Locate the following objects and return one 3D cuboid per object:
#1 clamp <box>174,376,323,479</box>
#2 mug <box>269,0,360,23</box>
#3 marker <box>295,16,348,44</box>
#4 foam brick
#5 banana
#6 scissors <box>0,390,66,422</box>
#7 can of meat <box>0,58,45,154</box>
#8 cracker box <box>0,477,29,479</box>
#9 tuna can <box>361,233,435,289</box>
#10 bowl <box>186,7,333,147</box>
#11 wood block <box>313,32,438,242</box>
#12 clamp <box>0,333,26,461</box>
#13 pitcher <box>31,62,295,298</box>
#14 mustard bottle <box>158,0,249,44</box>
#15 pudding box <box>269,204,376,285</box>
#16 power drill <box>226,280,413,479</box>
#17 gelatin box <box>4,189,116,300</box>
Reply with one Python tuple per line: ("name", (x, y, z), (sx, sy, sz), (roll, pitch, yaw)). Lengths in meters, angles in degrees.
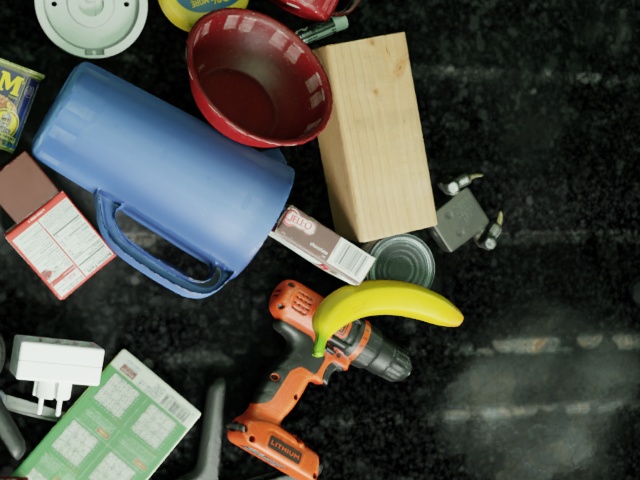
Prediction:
("clamp", (-0.117, 0.261, 1.144), (0.210, 0.036, 0.164), (-44, 105, -13))
("mug", (-0.003, -0.276, 1.118), (0.117, 0.093, 0.081), (23, 92, -38))
("marker", (-0.026, -0.215, 1.147), (0.121, 0.020, 0.020), (-26, 101, -14))
("foam brick", (-0.294, -0.053, 1.043), (0.053, 0.078, 0.051), (-40, 106, -11))
("banana", (0.065, 0.075, 1.142), (0.197, 0.037, 0.069), (-10, 83, -30))
("scissors", (-0.334, 0.141, 1.077), (0.201, 0.016, 0.096), (4, 93, -18))
("can of meat", (-0.331, -0.139, 1.036), (0.102, 0.057, 0.084), (20, 90, -18))
("cracker box", (-0.367, 0.338, 1.031), (0.164, 0.072, 0.214), (1, 94, 3))
("tuna can", (0.084, 0.032, 1.193), (0.086, 0.034, 0.086), (-1, 94, -18))
("bowl", (-0.069, -0.149, 1.056), (0.161, 0.055, 0.162), (17, 54, -25))
("wood block", (0.052, -0.109, 1.142), (0.090, 0.091, 0.206), (-13, 98, -17))
("clamp", (-0.340, 0.140, 1.045), (0.120, 0.039, 0.171), (10, 90, -19))
("pitcher", (-0.160, -0.063, 1.058), (0.242, 0.149, 0.145), (30, 113, -14))
("mustard bottle", (-0.124, -0.272, 1.091), (0.096, 0.058, 0.191), (-22, 101, -22))
("pudding box", (-0.007, 0.001, 1.132), (0.113, 0.090, 0.039), (34, 86, -18))
("power drill", (-0.003, 0.160, 1.148), (0.184, 0.057, 0.187), (32, 70, -17))
("gelatin box", (-0.263, 0.005, 1.081), (0.073, 0.030, 0.089), (-41, 109, -11))
